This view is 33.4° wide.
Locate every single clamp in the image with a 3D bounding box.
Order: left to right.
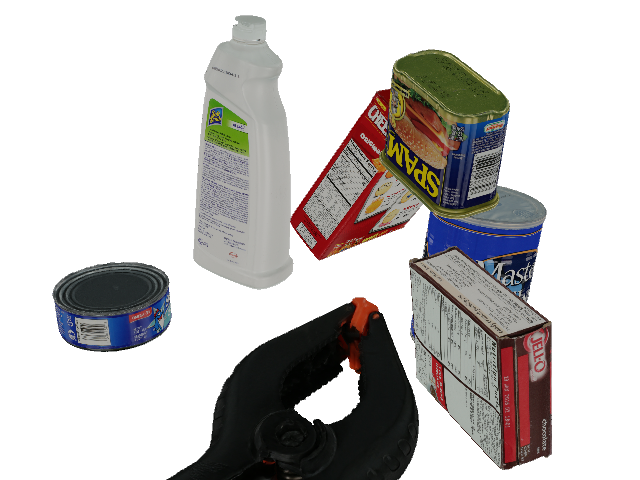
[{"bbox_3d":[-0.004,0.090,0.390,0.120,0.039,0.171,26,50,18],"label":"clamp"}]

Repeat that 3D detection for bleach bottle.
[{"bbox_3d":[-0.068,-0.085,1.018,0.103,0.251,0.067,20,29,28],"label":"bleach bottle"}]

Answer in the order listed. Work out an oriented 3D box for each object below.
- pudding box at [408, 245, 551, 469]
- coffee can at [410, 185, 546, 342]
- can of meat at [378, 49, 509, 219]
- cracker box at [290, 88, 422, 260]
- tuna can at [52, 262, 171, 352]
[{"bbox_3d":[0.094,0.067,0.633,0.039,0.090,0.114,-15,27,-19],"label":"pudding box"},{"bbox_3d":[0.142,0.029,0.975,0.103,0.140,0.103,6,22,-3],"label":"coffee can"},{"bbox_3d":[0.089,-0.079,0.774,0.057,0.084,0.102,-17,42,-24],"label":"can of meat"},{"bbox_3d":[0.079,-0.085,1.209,0.163,0.072,0.214,-20,-26,-45],"label":"cracker box"},{"bbox_3d":[-0.155,0.049,0.799,0.086,0.034,0.086,-2,24,1],"label":"tuna can"}]
